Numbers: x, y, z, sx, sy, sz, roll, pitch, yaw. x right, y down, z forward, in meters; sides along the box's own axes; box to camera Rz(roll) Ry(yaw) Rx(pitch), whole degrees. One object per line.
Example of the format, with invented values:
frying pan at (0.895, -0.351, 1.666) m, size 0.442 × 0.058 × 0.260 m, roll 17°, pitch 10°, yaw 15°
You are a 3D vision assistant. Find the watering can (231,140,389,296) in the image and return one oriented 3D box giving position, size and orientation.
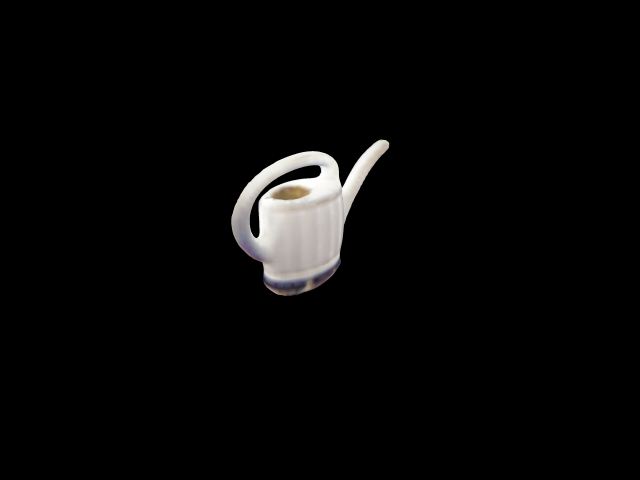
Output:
watering can at (0.003, -0.043, 0.850) m, size 0.105 × 0.220 × 0.351 m, roll 22°, pitch 33°, yaw 40°
